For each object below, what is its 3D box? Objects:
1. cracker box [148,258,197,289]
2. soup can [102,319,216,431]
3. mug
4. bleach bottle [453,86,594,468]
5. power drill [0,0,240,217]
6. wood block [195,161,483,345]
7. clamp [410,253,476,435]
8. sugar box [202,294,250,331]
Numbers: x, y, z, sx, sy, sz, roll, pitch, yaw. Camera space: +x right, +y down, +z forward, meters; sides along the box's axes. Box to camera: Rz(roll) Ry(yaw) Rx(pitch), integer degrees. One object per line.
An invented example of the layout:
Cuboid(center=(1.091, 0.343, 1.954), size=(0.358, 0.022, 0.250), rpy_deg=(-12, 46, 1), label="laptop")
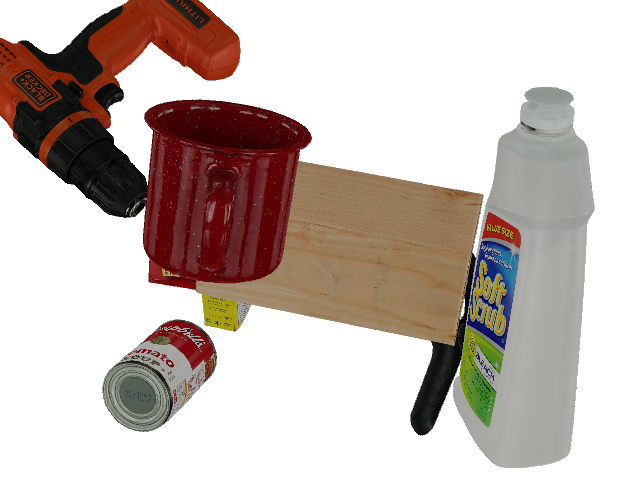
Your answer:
Cuboid(center=(-0.163, -0.032, 1.562), size=(0.164, 0.214, 0.072), rpy_deg=(9, 21, 10), label="cracker box")
Cuboid(center=(-0.144, 0.121, 0.962), size=(0.069, 0.068, 0.102), rpy_deg=(0, 17, 18), label="soup can")
Cuboid(center=(-0.056, -0.023, 0.594), size=(0.093, 0.081, 0.117), rpy_deg=(6, 22, -8), label="mug")
Cuboid(center=(0.132, 0.021, 0.687), size=(0.068, 0.251, 0.102), rpy_deg=(-6, 30, -9), label="bleach bottle")
Cuboid(center=(-0.152, -0.121, 0.833), size=(0.187, 0.184, 0.057), rpy_deg=(-39, -14, -32), label="power drill")
Cuboid(center=(0.015, 0.003, 0.837), size=(0.206, 0.090, 0.090), rpy_deg=(11, 34, 9), label="wood block")
Cuboid(center=(0.122, 0.095, 0.973), size=(0.120, 0.171, 0.039), rpy_deg=(-12, 2, -39), label="clamp")
Cuboid(center=(-0.098, 0.004, 1.147), size=(0.048, 0.176, 0.093), rpy_deg=(9, 42, 13), label="sugar box")
